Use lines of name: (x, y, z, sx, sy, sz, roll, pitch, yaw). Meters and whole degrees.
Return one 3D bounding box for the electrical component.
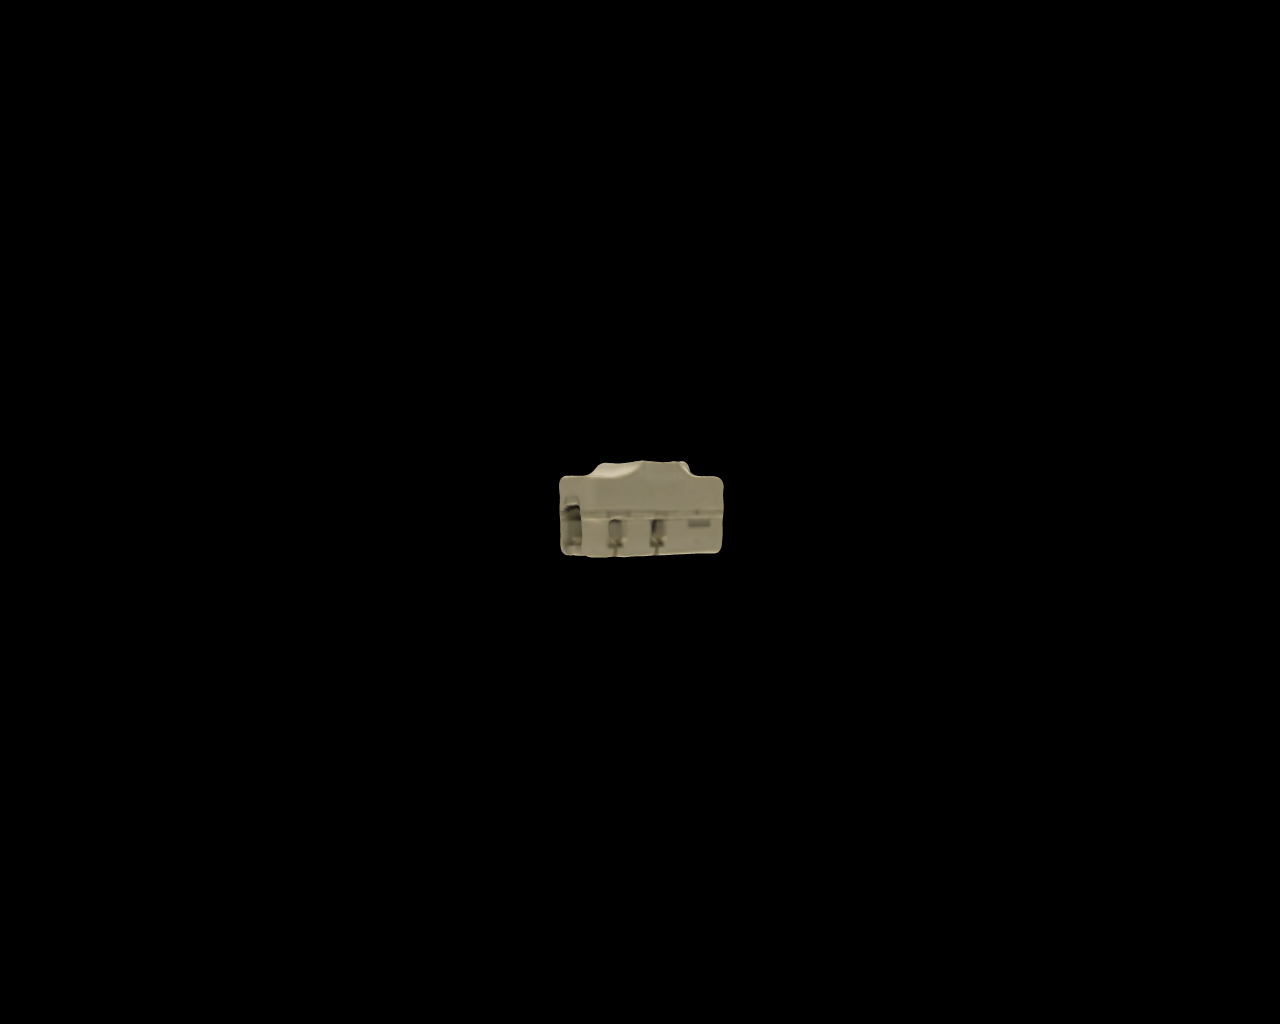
electrical component: (0.001, -0.003, 0.650, 0.089, 0.055, 0.050, 0, 0, -25)
